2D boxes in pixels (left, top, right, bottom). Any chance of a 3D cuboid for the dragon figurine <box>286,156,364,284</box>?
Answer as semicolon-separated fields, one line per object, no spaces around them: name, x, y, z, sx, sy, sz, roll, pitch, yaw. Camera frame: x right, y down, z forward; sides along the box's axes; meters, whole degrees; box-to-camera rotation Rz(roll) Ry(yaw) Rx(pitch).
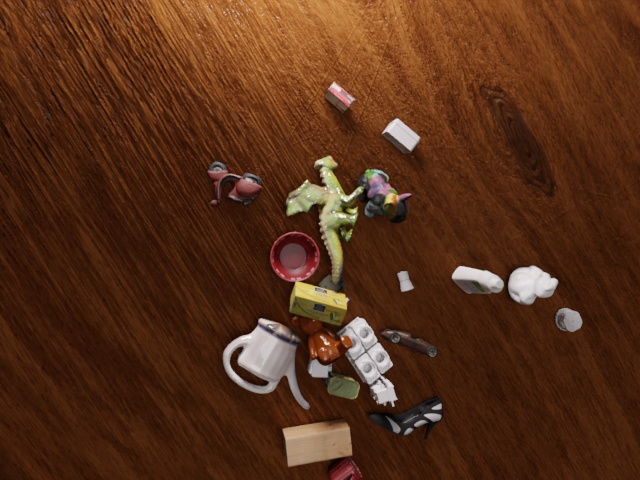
dragon figurine;0.005;-0.084;1.669;0.242;0.415;0.121;17;-15;-3

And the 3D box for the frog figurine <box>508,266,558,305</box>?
frog figurine;0.728;0.159;1.769;0.122;0.138;0.159;32;-6;-8

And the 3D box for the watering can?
watering can;-0.135;0.388;1.634;0.345;0.225;0.104;31;-7;-21
